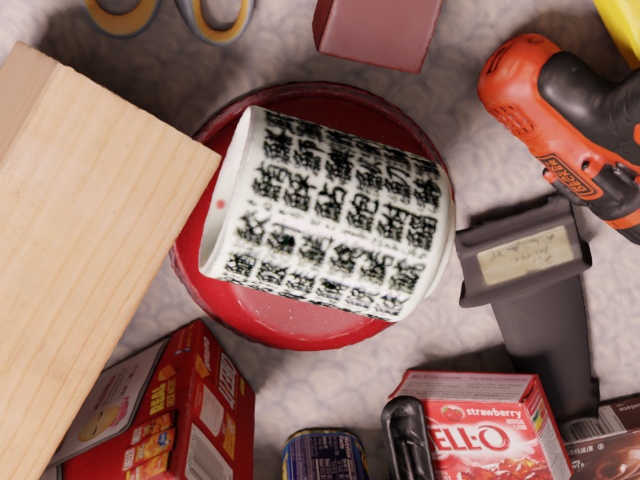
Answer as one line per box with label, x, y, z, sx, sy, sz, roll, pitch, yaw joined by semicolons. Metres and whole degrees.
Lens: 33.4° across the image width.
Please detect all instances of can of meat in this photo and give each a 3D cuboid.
can of meat;0.004;0.174;0.626;0.057;0.084;0.102;0;113;-4

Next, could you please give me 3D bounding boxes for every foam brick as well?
foam brick;0.031;-0.127;0.515;0.053;0.051;0.078;13;112;-10

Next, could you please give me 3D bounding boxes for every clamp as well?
clamp;0.068;0.179;0.613;0.039;0.120;0.171;-19;139;-17

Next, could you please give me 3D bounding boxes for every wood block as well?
wood block;-0.146;0.021;0.505;0.090;0.091;0.206;29;91;-33

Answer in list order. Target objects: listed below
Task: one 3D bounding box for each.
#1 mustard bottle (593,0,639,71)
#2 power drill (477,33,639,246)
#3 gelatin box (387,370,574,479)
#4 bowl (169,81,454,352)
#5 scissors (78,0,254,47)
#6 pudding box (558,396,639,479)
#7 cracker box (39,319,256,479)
mustard bottle;0.223;-0.158;0.509;0.192;0.058;0.096;-31;114;9
power drill;0.182;-0.038;0.496;0.184;0.188;0.057;36;75;-17
gelatin box;0.091;0.112;0.611;0.089;0.030;0.073;-4;121;37
bowl;-0.004;0.001;0.566;0.162;0.055;0.162;-1;113;-3
scissors;-0.092;-0.182;0.502;0.096;0.016;0.202;-19;113;4
pudding box;0.193;0.142;0.649;0.113;0.039;0.090;-11;114;1
cracker box;-0.138;0.150;0.564;0.214;0.164;0.072;-30;110;9
